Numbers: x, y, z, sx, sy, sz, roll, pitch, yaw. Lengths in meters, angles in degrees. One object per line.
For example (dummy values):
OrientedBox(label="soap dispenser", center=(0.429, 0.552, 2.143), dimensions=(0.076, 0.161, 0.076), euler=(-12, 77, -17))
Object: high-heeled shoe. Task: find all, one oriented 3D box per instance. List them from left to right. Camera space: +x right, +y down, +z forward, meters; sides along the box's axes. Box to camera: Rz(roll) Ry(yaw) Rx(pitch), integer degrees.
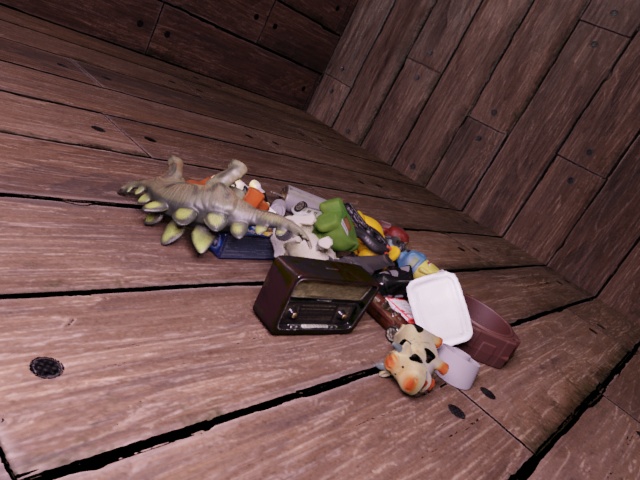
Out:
OrientedBox(label="high-heeled shoe", center=(0.174, 0.115, 1.390), dimensions=(0.145, 0.086, 0.248), euler=(-9, -7, 3))

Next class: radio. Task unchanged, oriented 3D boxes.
OrientedBox(label="radio", center=(-0.004, 0.106, 0.996), dimensions=(0.229, 0.131, 0.073), euler=(10, 25, -44))

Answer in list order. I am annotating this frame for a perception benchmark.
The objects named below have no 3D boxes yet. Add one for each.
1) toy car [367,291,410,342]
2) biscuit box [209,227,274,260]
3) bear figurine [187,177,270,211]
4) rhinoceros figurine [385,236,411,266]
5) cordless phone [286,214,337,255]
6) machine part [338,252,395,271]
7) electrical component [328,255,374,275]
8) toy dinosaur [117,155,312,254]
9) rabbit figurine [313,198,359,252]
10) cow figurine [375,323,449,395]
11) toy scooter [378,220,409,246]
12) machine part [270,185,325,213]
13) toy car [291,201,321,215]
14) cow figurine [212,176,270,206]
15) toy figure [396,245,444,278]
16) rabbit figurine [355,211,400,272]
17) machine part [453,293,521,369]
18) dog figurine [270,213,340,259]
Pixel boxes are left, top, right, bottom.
OrientedBox(label="toy car", center=(0.142, 0.159, 1.195), dimensions=(0.089, 0.053, 0.202), euler=(5, 30, -44))
OrientedBox(label="biscuit box", center=(-0.153, 0.002, 1.177), dimensions=(0.059, 0.062, 0.202), euler=(38, 20, 34))
OrientedBox(label="bear figurine", center=(-0.232, -0.094, 1.238), dimensions=(0.196, 0.132, 0.120), euler=(36, -10, 14))
OrientedBox(label="rhinoceros figurine", center=(0.216, 0.032, 1.612), dimensions=(0.190, 0.073, 0.112), euler=(27, 17, -1))
OrientedBox(label="cordless phone", center=(-0.019, -0.023, 1.431), dimensions=(0.146, 0.088, 0.184), euler=(21, 6, -20))
OrientedBox(label="machine part", center=(0.120, 0.061, 1.367), dimensions=(0.139, 0.039, 0.084), euler=(-5, 47, -18))
OrientedBox(label="electrical component", center=(0.049, 0.094, 1.135), dimensions=(0.134, 0.114, 0.058), euler=(6, 31, -46))
OrientedBox(label="toy dinosaur", center=(-0.217, -0.065, 1.065), dimensions=(0.472, 0.104, 0.198), euler=(8, 46, 19))
OrientedBox(label="rabbit figurine", center=(-0.003, -0.004, 1.294), dimensions=(0.158, 0.170, 0.121), euler=(57, 24, -34))
OrientedBox(label="cow figurine", center=(0.174, 0.221, 1.018), dimensions=(0.127, 0.085, 0.195), euler=(33, 20, -4))
OrientedBox(label="toy scooter", center=(0.206, -0.014, 1.725), dimensions=(0.184, 0.075, 0.135), euler=(23, 20, -7))
OrientedBox(label="machine part", center=(-0.038, -0.102, 1.610), dimensions=(0.243, 0.079, 0.079), euler=(19, 20, -23))
OrientedBox(label="toy car", center=(-0.001, -0.059, 1.497), dimensions=(0.202, 0.056, 0.073), euler=(15, -21, 42))
OrientedBox(label="cow figurine", center=(-0.215, -0.119, 1.421), dimensions=(0.167, 0.068, 0.098), euler=(8, 32, -44))
OrientedBox(label="toy figure", center=(0.284, 0.090, 1.511), dimensions=(0.180, 0.089, 0.082), euler=(37, 38, 20))
OrientedBox(label="rabbit figurine", center=(0.134, 0.031, 1.484), dimensions=(0.162, 0.122, 0.173), euler=(30, 30, -24))
OrientedBox(label="machine part", center=(0.378, 0.212, 1.334), dimensions=(0.201, 0.087, 0.201), euler=(23, 17, -14))
OrientedBox(label="dog figurine", center=(-0.016, 0.033, 1.199), dimensions=(0.172, 0.121, 0.190), euler=(56, 4, 30))
